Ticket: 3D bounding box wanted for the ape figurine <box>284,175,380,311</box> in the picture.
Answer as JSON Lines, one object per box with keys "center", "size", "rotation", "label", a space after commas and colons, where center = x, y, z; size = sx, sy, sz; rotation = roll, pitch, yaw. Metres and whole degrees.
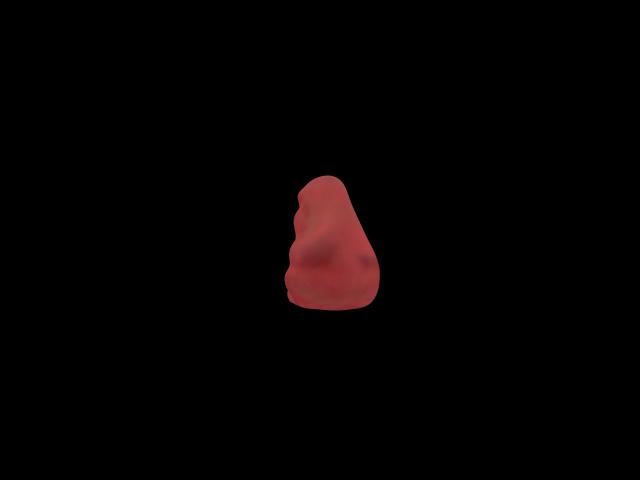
{"center": [0.004, 0.001, 0.400], "size": [0.076, 0.092, 0.078], "rotation": [0, 0, 32], "label": "ape figurine"}
